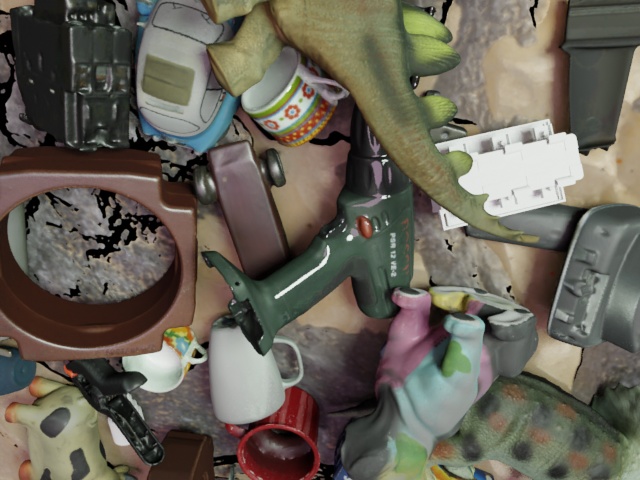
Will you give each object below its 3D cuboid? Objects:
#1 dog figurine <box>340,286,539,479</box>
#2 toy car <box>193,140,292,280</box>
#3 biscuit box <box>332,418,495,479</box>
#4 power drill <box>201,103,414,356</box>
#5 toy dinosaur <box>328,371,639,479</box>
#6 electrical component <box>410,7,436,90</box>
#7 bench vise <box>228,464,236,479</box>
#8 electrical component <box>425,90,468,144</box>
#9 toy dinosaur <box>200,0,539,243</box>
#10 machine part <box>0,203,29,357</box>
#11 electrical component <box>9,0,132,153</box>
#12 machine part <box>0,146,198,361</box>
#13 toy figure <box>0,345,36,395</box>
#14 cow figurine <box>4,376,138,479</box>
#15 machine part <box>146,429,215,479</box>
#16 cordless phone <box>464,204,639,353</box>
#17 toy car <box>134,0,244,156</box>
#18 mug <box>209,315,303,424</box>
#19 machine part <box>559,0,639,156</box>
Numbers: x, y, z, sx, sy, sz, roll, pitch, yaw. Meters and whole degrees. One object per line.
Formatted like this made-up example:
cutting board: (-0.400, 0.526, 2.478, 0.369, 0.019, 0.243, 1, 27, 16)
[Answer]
dog figurine: (0.112, 0.159, 0.531, 0.191, 0.109, 0.219, 4, 105, -39)
toy car: (-0.063, -0.006, 0.555, 0.089, 0.053, 0.201, -14, 114, 5)
biscuit box: (0.116, 0.291, 0.654, 0.203, 0.063, 0.059, 23, 111, -5)
power drill: (-0.001, -0.002, 0.500, 0.207, 0.086, 0.231, -32, 126, -24)
toy dinosaur: (0.224, 0.209, 0.589, 0.405, 0.131, 0.192, 22, 95, 4)
electrical component: (0.036, -0.180, 0.479, 0.119, 0.048, 0.074, 8, 112, 2)
bench vise: (0.002, 0.360, 0.650, 0.223, 0.129, 0.240, 37, 128, -18)
electrical component: (0.111, -0.094, 0.521, 0.063, 0.021, 0.094, 14, 112, -1)
toy dinosaur: (0.004, -0.190, 0.391, 0.199, 0.105, 0.471, -22, 88, -10)
machine part: (-0.358, 0.021, 0.579, 0.079, 0.079, 0.243, 10, 113, 1)
electrical component: (-0.223, -0.156, 0.480, 0.115, 0.058, 0.134, 23, 117, 32)
machine part: (-0.225, 0.013, 0.531, 0.201, 0.087, 0.200, -1, 116, -17)
toy figure: (-0.425, 0.159, 0.651, 0.155, 0.064, 0.057, -2, 150, 11)
cow figurine: (-0.306, 0.273, 0.676, 0.127, 0.085, 0.194, 5, 112, 9)
machine part: (-0.164, 0.318, 0.635, 0.056, 0.179, 0.179, 2, 112, 0)
cordless phone: (0.232, 0.028, 0.541, 0.184, 0.089, 0.146, 12, 114, 12)
toy car: (-0.121, -0.152, 0.476, 0.109, 0.103, 0.161, 21, 110, -2)
mug: (-0.077, 0.136, 0.602, 0.110, 0.081, 0.107, -12, 104, -2)
machine part: (0.250, -0.144, 0.481, 0.084, 0.039, 0.138, -1, 110, 0)
